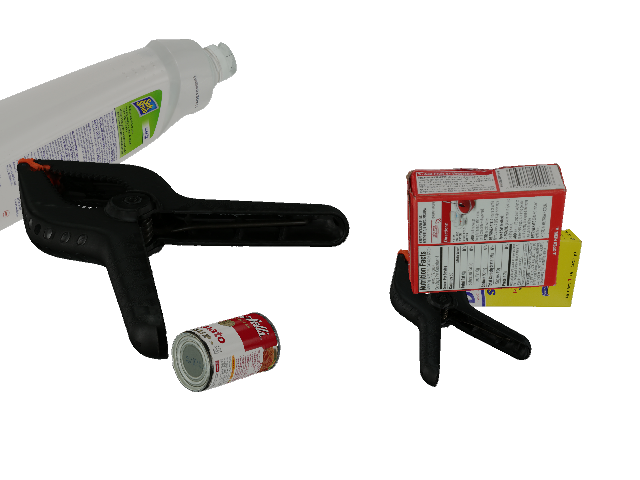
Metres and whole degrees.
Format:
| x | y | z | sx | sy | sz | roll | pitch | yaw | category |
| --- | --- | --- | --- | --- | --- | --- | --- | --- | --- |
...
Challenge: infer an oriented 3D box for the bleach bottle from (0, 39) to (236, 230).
| x | y | z | sx | sy | sz | roll | pitch | yaw | category |
| --- | --- | --- | --- | --- | --- | --- | --- | --- | --- |
| -0.178 | -0.092 | 0.844 | 0.250 | 0.068 | 0.103 | -29 | -26 | -24 | bleach bottle |

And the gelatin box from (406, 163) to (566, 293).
| x | y | z | sx | sy | sz | roll | pitch | yaw | category |
| --- | --- | --- | --- | --- | --- | --- | --- | --- | --- |
| 0.096 | -0.007 | 0.628 | 0.089 | 0.073 | 0.030 | -3 | 39 | 3 | gelatin box |

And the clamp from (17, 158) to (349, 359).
| x | y | z | sx | sy | sz | roll | pitch | yaw | category |
| --- | --- | --- | --- | --- | --- | --- | --- | --- | --- |
| -0.099 | -0.010 | 0.635 | 0.210 | 0.036 | 0.164 | 27 | 38 | 37 | clamp |

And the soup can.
| x | y | z | sx | sy | sz | roll | pitch | yaw | category |
| --- | --- | --- | --- | --- | --- | --- | --- | --- | --- |
| -0.104 | 0.121 | 1.165 | 0.069 | 0.068 | 0.102 | 0 | 8 | 44 | soup can |

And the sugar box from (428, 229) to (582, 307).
| x | y | z | sx | sy | sz | roll | pitch | yaw | category |
| --- | --- | --- | --- | --- | --- | --- | --- | --- | --- |
| 0.226 | 0.034 | 1.314 | 0.176 | 0.093 | 0.048 | -1 | 21 | -11 | sugar box |

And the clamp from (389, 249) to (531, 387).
| x | y | z | sx | sy | sz | roll | pitch | yaw | category |
| --- | --- | --- | --- | --- | --- | --- | --- | --- | --- |
| 0.131 | 0.072 | 1.071 | 0.120 | 0.039 | 0.171 | -2 | 44 | -22 | clamp |
